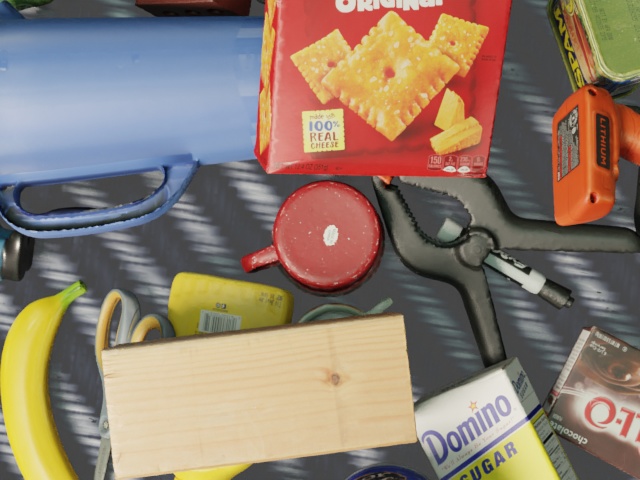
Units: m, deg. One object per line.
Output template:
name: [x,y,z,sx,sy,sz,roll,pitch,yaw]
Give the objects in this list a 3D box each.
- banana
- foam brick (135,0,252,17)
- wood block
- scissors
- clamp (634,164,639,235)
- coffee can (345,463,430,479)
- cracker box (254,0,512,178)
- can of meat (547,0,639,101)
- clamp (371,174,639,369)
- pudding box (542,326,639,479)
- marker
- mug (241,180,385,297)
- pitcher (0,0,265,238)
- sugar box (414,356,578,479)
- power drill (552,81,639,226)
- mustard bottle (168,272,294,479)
banana: [-0.219,0.132,0.846,0.070,0.037,0.198,-4,86,12]
foam brick: [-0.098,-0.204,0.847,0.078,0.052,0.051,4,85,29]
wood block: [-0.042,0.108,0.761,0.206,0.090,0.091,-6,87,-3]
scissors: [-0.151,0.139,0.835,0.096,0.016,0.202,-3,83,42]
clamp: [0.311,0.006,0.844,0.120,0.039,0.171,-15,83,-14]
coffee can: [0.053,0.225,0.784,0.103,0.140,0.103,0,86,1]
cracker box: [0.045,-0.152,0.736,0.164,0.072,0.214,1,108,-13]
can of meat: [0.223,-0.164,0.834,0.057,0.084,0.102,-17,86,0]
clamp: [0.132,-0.001,0.826,0.210,0.036,0.165,44,102,-3]
pudding box: [0.239,0.131,0.836,0.113,0.039,0.090,27,89,4]
marker: [0.149,0.020,0.856,0.121,0.020,0.020,31,87,3]
mug: [-0.005,0.001,0.830,0.117,0.081,0.093,-16,86,0]
pitcher: [-0.142,-0.100,0.820,0.243,0.145,0.149,-4,122,-2]
sugar box: [0.146,0.188,0.816,0.093,0.048,0.176,-30,87,28]
power drill: [0.269,-0.036,0.797,0.187,0.057,0.184,9,66,-14]
mustard bottle: [-0.082,0.125,0.834,0.096,0.058,0.191,9,86,10]
